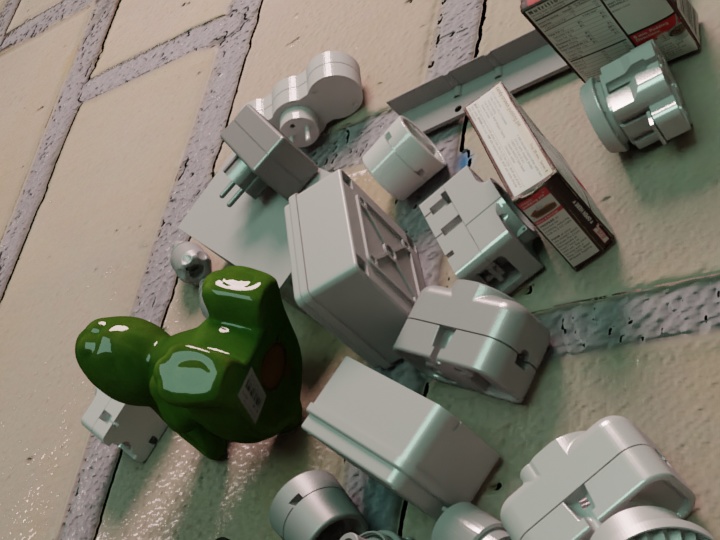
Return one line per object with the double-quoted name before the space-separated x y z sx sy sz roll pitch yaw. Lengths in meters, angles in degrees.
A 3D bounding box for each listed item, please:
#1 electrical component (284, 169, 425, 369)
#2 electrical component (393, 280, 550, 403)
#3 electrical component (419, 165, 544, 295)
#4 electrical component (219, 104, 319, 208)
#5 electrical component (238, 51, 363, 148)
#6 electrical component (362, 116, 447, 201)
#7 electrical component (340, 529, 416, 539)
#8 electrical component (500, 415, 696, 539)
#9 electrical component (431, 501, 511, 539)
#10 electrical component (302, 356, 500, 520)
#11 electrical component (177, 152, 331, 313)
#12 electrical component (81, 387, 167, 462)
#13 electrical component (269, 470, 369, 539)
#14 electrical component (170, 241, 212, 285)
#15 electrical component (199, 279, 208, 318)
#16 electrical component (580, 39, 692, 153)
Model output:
"electrical component" 0.000 0.000 0.798 0.056 0.109 0.108 -30 43 20
"electrical component" 0.077 0.046 0.730 0.095 0.054 0.059 11 69 48
"electrical component" 0.090 -0.028 0.778 0.056 0.050 0.089 -40 40 15
"electrical component" -0.089 -0.085 0.902 0.075 0.047 0.083 -48 38 4
"electrical component" -0.057 -0.140 1.010 0.138 0.052 0.073 -29 43 24
"electrical component" 0.035 -0.090 0.879 0.047 0.055 0.055 -43 39 16
"electrical component" 0.011 0.184 0.678 0.048 0.062 0.048 -26 45 29
"electrical component" 0.131 0.132 0.609 0.095 0.054 0.059 -43 39 10
"electrical component" 0.077 0.169 0.642 0.078 0.040 0.040 24 78 51
"electrical component" 0.025 0.112 0.709 0.113 0.078 0.057 23 74 50
"electrical component" -0.067 -0.039 0.933 0.105 0.060 0.186 -55 39 -5
"electrical component" -0.197 0.113 0.948 0.056 0.050 0.089 21 76 50
"electrical component" -0.027 0.172 0.732 0.055 0.055 0.047 -51 42 0
"electrical component" -0.165 -0.011 1.029 0.035 0.035 0.061 -49 36 2
"electrical component" -0.123 0.028 0.951 0.040 0.040 0.078 -51 38 0
"electrical component" 0.190 -0.116 0.746 0.057 0.058 0.078 -26 45 24
